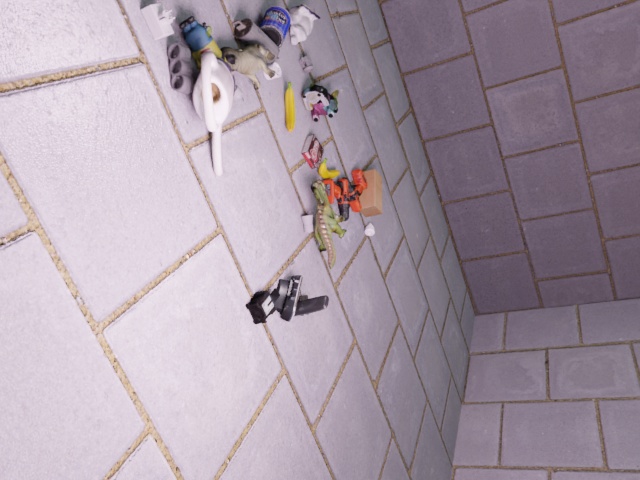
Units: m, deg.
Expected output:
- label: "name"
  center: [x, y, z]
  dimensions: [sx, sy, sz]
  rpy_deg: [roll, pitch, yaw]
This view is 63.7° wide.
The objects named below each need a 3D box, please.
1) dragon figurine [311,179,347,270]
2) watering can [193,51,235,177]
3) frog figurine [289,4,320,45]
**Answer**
- label: "dragon figurine"
  center: [0.006, -0.095, 1.878]
  dimensions: [0.419, 0.122, 0.238]
  rpy_deg: [-93, 161, -61]
- label: "watering can"
  center: [-0.300, -0.375, 1.472]
  dimensions: [0.230, 0.104, 0.339]
  rpy_deg: [-92, -177, -53]
- label: "frog figurine"
  center: [-0.088, -0.888, 2.148]
  dimensions: [0.159, 0.123, 0.137]
  rpy_deg: [-64, 160, 4]
